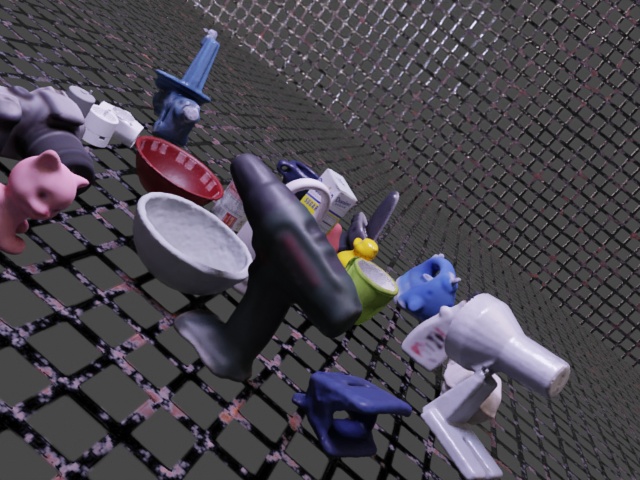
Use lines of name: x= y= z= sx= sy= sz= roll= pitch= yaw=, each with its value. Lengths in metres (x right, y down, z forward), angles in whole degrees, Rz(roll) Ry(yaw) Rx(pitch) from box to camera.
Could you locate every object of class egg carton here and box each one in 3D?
egg carton: x=0.269 y=0.261 z=1.027 sx=0.107 sy=0.069 sz=0.150 roll=41 pitch=17 yaw=7

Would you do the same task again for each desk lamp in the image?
desk lamp: x=0.256 y=0.217 z=0.870 sx=0.118 sy=0.213 sz=0.202 roll=20 pitch=25 yaw=-45

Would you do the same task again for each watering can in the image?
watering can: x=-0.064 y=-0.016 z=0.846 sx=0.172 sy=0.194 sz=0.101 roll=47 pitch=19 yaw=25

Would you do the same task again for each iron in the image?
iron: x=0.246 y=0.093 z=1.282 sx=0.119 sy=0.141 sz=0.258 roll=35 pitch=18 yaw=-11

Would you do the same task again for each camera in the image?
camera: x=-0.345 y=-0.125 z=0.710 sx=0.136 sy=0.100 sz=0.144 roll=48 pitch=19 yaw=27

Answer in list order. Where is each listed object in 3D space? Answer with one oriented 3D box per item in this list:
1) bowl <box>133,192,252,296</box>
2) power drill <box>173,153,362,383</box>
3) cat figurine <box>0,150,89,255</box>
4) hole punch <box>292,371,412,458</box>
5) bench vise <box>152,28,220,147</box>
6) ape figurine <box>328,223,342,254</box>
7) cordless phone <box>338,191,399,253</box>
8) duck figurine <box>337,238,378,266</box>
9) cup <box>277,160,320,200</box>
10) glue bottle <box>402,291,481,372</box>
bowl: x=-0.174 y=0.017 z=0.739 sx=0.168 sy=0.074 sz=0.167 roll=35 pitch=18 yaw=-12
power drill: x=-0.071 y=0.046 z=0.651 sx=0.229 sy=0.208 sz=0.076 roll=44 pitch=18 yaw=16
cat figurine: x=-0.308 y=-0.054 z=0.578 sx=0.128 sy=0.117 sz=0.067 roll=26 pitch=21 yaw=-34
hole punch: x=0.039 y=0.196 z=0.692 sx=0.109 sy=0.091 sz=0.100 roll=20 pitch=25 yaw=-46
bench vise: x=-0.250 y=-0.304 z=1.150 sx=0.122 sy=0.219 sz=0.207 roll=16 pitch=28 yaw=-51
ape figurine: x=0.010 y=0.004 z=1.114 sx=0.078 sy=0.092 sz=0.076 roll=32 pitch=18 yaw=-20
cordless phone: x=0.123 y=-0.038 z=1.289 sx=0.094 sy=0.185 sz=0.147 roll=35 pitch=17 yaw=-10
duck figurine: x=0.088 y=0.039 z=1.191 sx=0.078 sy=0.086 sz=0.104 roll=24 pitch=22 yaw=-39
cup: x=-0.063 y=-0.121 z=1.275 sx=0.118 sy=0.095 sz=0.091 roll=26 pitch=21 yaw=-34
glue bottle: x=0.228 y=0.156 z=1.033 sx=0.078 sy=0.173 sz=0.037 roll=38 pitch=17 yaw=-3
